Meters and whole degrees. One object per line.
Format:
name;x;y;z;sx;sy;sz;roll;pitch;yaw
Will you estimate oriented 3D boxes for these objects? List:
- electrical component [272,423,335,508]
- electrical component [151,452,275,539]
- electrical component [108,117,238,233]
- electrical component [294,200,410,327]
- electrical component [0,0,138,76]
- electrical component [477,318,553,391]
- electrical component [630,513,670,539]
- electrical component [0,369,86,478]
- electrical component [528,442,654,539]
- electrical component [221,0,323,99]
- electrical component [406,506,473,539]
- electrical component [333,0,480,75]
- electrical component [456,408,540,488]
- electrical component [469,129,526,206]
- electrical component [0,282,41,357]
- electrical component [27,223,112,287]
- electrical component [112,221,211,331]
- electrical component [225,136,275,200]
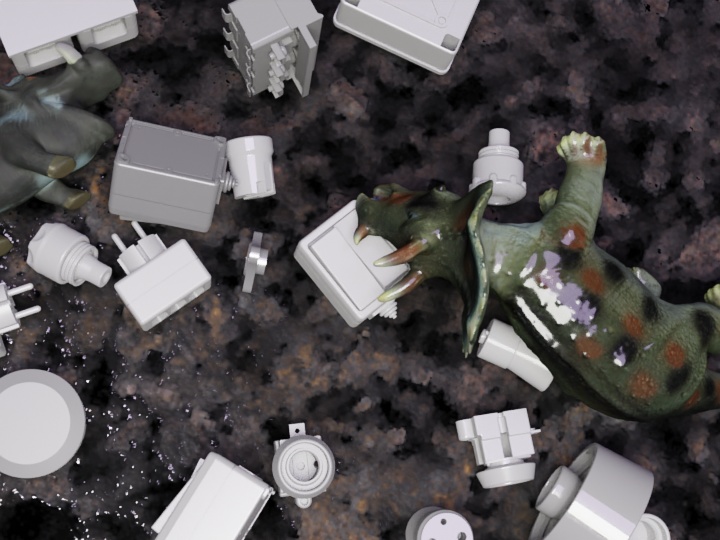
electrical component;-0.045;0.153;0.840;0.048;0.055;0.066;-5;81;-9
electrical component;-0.116;0.191;0.818;0.061;0.061;0.096;30;78;7
electrical component;-0.146;-0.071;0.854;0.096;0.061;0.061;12;41;-9
electrical component;0.000;0.000;0.869;0.062;0.061;0.096;-38;88;-12
electrical component;-0.265;-0.264;0.876;0.105;0.060;0.186;-23;84;-11
electrical component;0.130;0.067;0.888;0.065;0.044;0.044;24;78;1
electrical component;0.224;0.217;0.873;0.040;0.046;0.040;1;80;-8
electrical component;-0.249;0.117;0.819;0.080;0.051;0.080;1;80;-8
electrical component;0.173;0.186;0.842;0.060;0.108;0.108;33;78;5
electrical component;-0.071;-0.185;0.859;0.063;0.121;0.078;-28;85;-9
electrical component;0.062;0.210;0.846;0.045;0.055;0.045;1;80;-8
electrical component;0.048;-0.240;0.919;0.109;0.056;0.108;24;78;-3
electrical component;0.115;0.145;0.870;0.066;0.048;0.055;-8;75;-9
electrical component;0.117;-0.088;0.910;0.048;0.048;0.062;6;74;-7
electrical component;-0.287;0.033;0.829;0.077;0.047;0.065;-19;84;-11
electrical component;-0.225;-0.008;0.843;0.062;0.043;0.043;27;78;9
electrical component;-0.166;-0.003;0.853;0.066;0.047;0.076;-35;87;-12
electrical component;-0.089;-0.083;0.882;0.040;0.040;0.046;-8;87;-9
